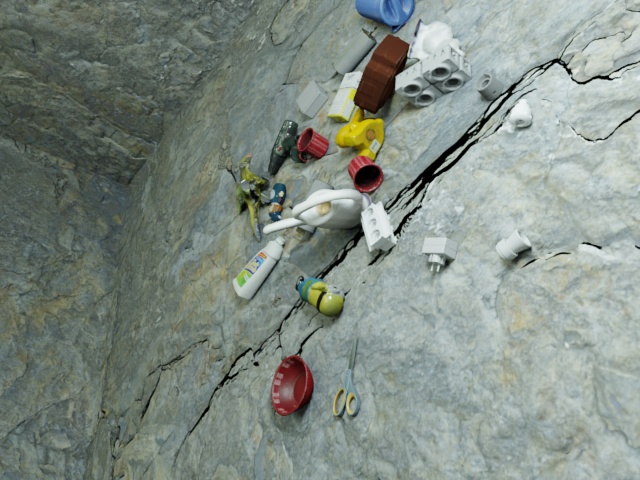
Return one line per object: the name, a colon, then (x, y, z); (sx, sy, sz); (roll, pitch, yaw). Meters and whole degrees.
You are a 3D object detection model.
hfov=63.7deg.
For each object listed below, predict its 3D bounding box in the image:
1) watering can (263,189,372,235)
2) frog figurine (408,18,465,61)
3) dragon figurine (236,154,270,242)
watering can: (0.005, -0.076, 1.502); (0.224, 0.105, 0.343); (4, -19, -42)
frog figurine: (0.348, -0.554, 1.484); (0.160, 0.137, 0.122); (25, 0, 21)
dragon figurine: (-0.288, -0.170, 2.091); (0.122, 0.415, 0.240); (4, -16, -21)
